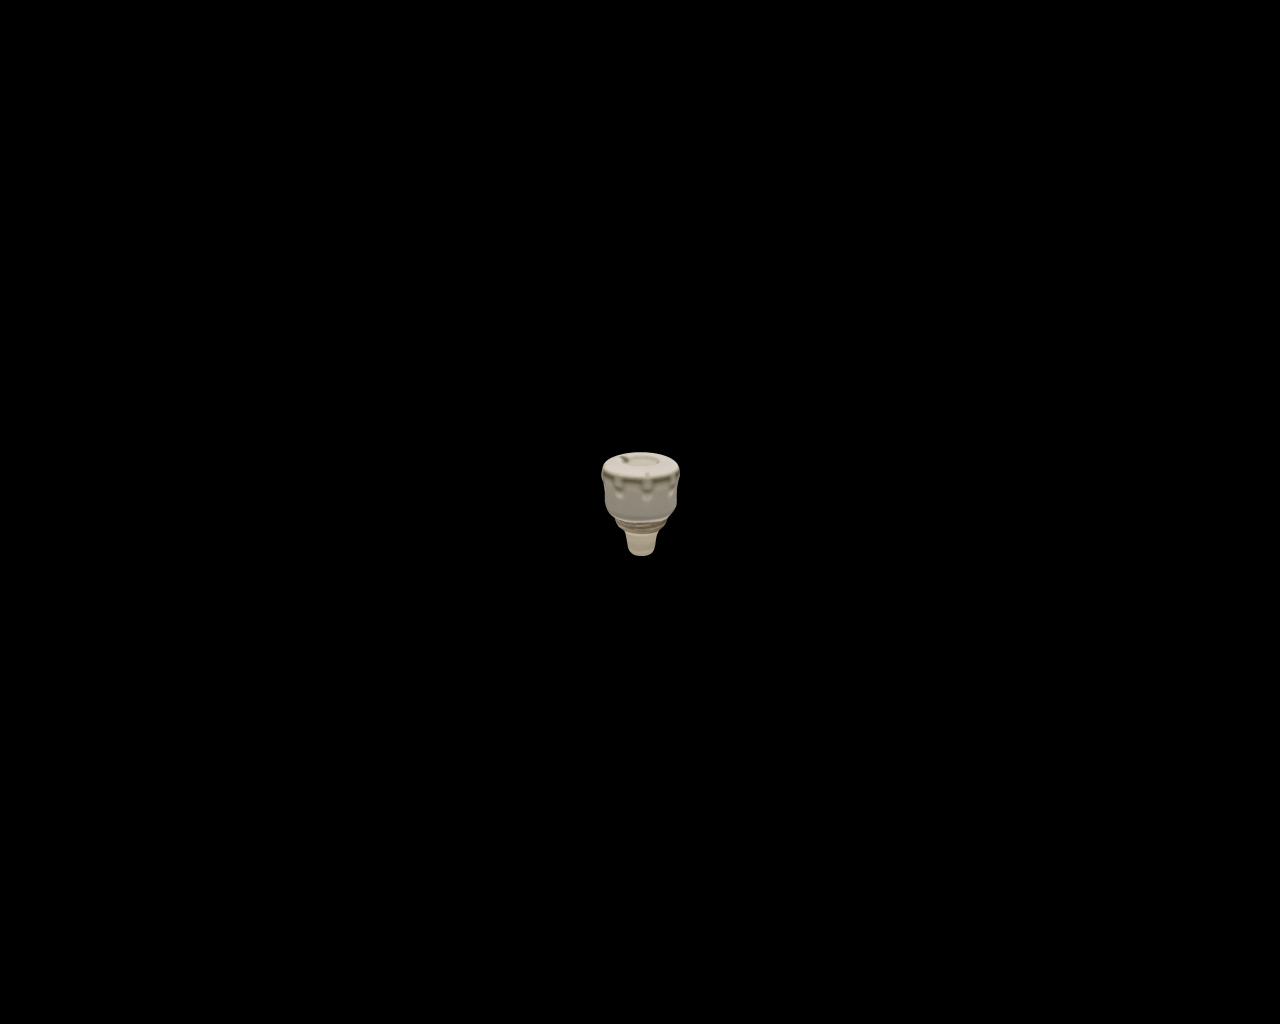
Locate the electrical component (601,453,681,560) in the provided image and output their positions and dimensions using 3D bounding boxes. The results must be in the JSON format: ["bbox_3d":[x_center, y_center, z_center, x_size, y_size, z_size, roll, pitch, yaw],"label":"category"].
[{"bbox_3d":[0.001,-0.003,0.650,0.048,0.062,0.048,0,20,0],"label":"electrical component"}]
